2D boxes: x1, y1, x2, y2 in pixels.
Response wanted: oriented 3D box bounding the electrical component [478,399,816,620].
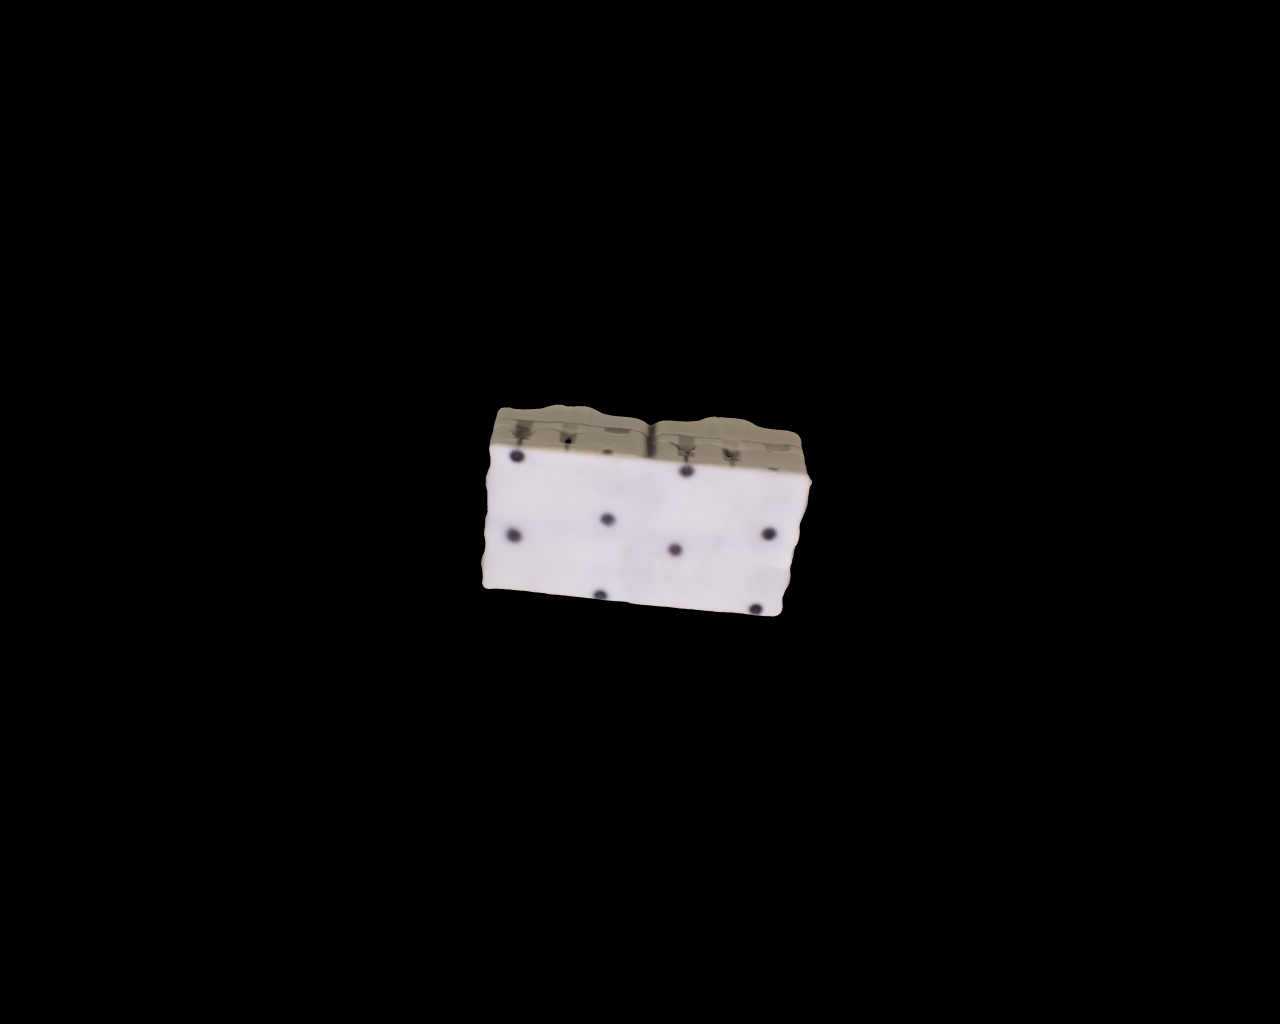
[{"bbox_3d":[0.001,-0.003,0.650,0.186,0.105,0.060,5,31,-3],"label":"electrical component"}]
